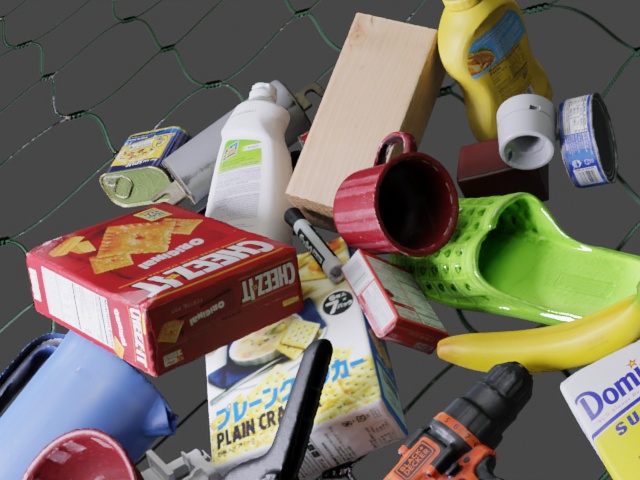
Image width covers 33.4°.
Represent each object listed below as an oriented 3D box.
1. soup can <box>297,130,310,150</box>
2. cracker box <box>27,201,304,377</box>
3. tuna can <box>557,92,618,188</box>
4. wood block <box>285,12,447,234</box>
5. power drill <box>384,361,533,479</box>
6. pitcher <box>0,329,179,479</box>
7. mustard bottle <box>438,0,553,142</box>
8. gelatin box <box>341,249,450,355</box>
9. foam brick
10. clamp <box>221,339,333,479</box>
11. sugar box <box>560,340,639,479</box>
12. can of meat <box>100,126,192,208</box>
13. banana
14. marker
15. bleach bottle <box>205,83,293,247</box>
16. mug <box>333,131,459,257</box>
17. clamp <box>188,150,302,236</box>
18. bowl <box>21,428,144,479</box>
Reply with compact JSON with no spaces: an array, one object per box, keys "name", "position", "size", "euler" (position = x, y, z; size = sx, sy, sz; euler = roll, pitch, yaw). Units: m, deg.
[{"name":"soup can","position":[0.036,-0.108,1.172],"size":[0.102,0.068,0.068],"euler":[-29,38,4]},{"name":"cracker box","position":[-0.145,0.035,0.978],"size":[0.163,0.072,0.214],"euler":[-23,27,-36]},{"name":"tuna can","position":[0.249,-0.092,0.991],"size":[0.034,0.086,0.086],"euler":[-11,43,27]},{"name":"wood block","position":[0.050,-0.112,1.083],"size":[0.091,0.090,0.206],"euler":[16,76,18]},{"name":"power drill","position":[0.139,0.188,0.786],"size":[0.184,0.057,0.188],"euler":[-46,36,-11]},{"name":"pitcher","position":[-0.262,0.204,0.989],"size":[0.242,0.145,0.149],"euler":[-50,14,-17]},{"name":"mustard bottle","position":[0.167,-0.191,1.069],"size":[0.096,0.191,0.058],"euler":[-43,39,-13]},{"name":"gelatin box","position":[0.066,0.056,0.951],"size":[0.030,0.073,0.089],"euler":[-47,47,21]},{"name":"foam brick","position":[0.179,-0.064,1.037],"size":[0.078,0.053,0.051],"euler":[-13,42,22]},{"name":"clamp","position":[-0.029,0.189,0.839],"size":[0.210,0.036,0.165],"euler":[-39,52,16]},{"name":"sugar box","position":[0.249,0.148,0.759],"size":[0.093,0.048,0.176],"euler":[-29,39,4]},{"name":"can of meat","position":[-0.213,-0.093,1.338],"size":[0.102,0.057,0.084],"euler":[-7,42,29]},{"name":"banana","position":[0.190,0.077,0.859],"size":[0.198,0.069,0.037],"euler":[-24,30,35]},{"name":"marker","position":[-0.007,0.001,1.012],"size":[0.020,0.020,0.121],"euler":[-34,37,-3]},{"name":"bleach bottle","position":[-0.067,-0.060,1.138],"size":[0.103,0.068,0.251],"euler":[-8,60,26]},{"name":"mug","position":[0.065,-0.040,0.968],"size":[0.082,0.093,0.117],"euler":[-8,79,59]},{"name":"clamp","position":[-0.083,-0.042,1.205],"size":[0.172,0.039,0.120],"euler":[-9,43,21]},{"name":"bowl","position":[-0.188,0.240,0.878],"size":[0.162,0.055,0.162],"euler":[-17,61,33]}]
